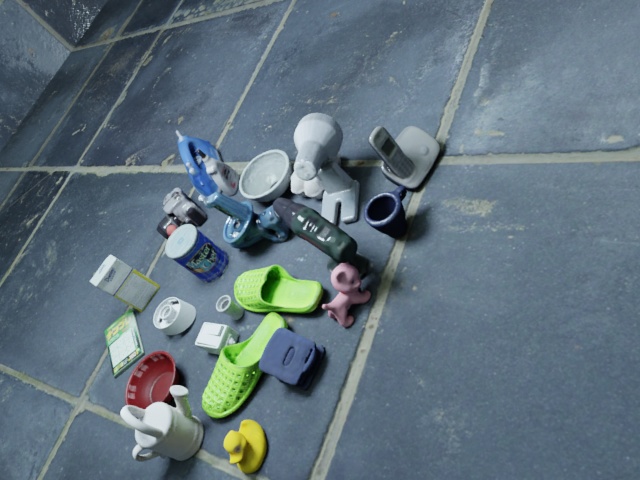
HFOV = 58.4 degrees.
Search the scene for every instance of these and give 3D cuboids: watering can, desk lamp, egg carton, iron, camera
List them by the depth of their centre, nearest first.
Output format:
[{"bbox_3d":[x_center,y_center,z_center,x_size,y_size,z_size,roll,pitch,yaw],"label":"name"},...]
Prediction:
[{"bbox_3d":[-0.348,0.399,1.246,0.100,0.195,0.173,2,61,36],"label":"watering can"},{"bbox_3d":[0.012,-0.173,1.396,0.117,0.214,0.203,-15,52,26],"label":"desk lamp"},{"bbox_3d":[-0.010,-0.179,1.518,0.107,0.070,0.150,11,66,39],"label":"egg carton"},{"bbox_3d":[-0.435,-0.076,1.717,0.137,0.101,0.142,-47,45,-4],"label":"camera"},{"bbox_3d":[-0.380,-0.233,1.764,0.118,0.142,0.257,-35,46,9],"label":"iron"}]

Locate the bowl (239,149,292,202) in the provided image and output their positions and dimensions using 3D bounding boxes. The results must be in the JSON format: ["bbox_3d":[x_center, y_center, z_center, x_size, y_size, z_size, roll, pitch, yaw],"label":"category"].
[{"bbox_3d":[-0.138,-0.166,1.594,0.167,0.075,0.167,-18,50,24],"label":"bowl"}]

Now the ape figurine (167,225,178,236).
[{"bbox_3d":[-0.407,-0.009,1.656,0.078,0.092,0.076,-48,45,-4],"label":"ape figurine"}]

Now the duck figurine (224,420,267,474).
[{"bbox_3d":[-0.161,0.418,1.178,0.077,0.086,0.104,-18,50,24],"label":"duck figurine"}]

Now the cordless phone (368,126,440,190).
[{"bbox_3d":[0.189,-0.219,1.326,0.093,0.186,0.148,18,70,42],"label":"cordless phone"}]

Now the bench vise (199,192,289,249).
[{"bbox_3d":[-0.189,-0.072,1.458,0.207,0.220,0.121,-29,47,15],"label":"bench vise"}]

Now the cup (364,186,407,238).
[{"bbox_3d":[0.165,-0.058,1.290,0.118,0.095,0.091,-50,45,-6],"label":"cup"}]

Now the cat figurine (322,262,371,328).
[{"bbox_3d":[0.049,0.107,1.235,0.067,0.118,0.128,24,75,43],"label":"cat figurine"}]

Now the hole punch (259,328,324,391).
[{"bbox_3d":[-0.060,0.252,1.225,0.100,0.091,0.109,10,65,39],"label":"hole punch"}]

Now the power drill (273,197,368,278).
[{"bbox_3d":[0.012,0.005,1.271,0.228,0.209,0.076,30,79,44],"label":"power drill"}]

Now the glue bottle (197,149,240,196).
[{"bbox_3d":[-0.300,-0.206,1.666,0.037,0.174,0.078,-15,52,26],"label":"glue bottle"}]
